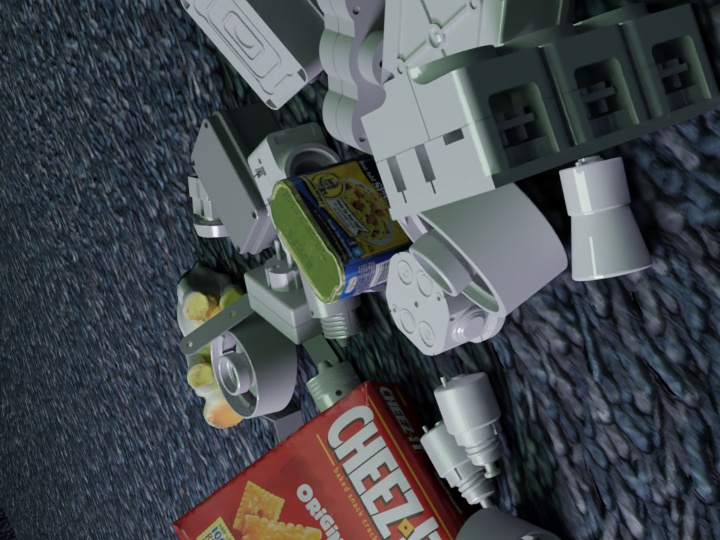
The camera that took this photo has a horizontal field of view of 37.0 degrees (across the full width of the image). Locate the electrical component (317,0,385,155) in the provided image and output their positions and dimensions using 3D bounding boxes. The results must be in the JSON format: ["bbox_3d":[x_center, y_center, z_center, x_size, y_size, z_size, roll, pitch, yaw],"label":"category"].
[{"bbox_3d":[0.013,-0.143,0.717,0.074,0.052,0.138,31,132,49],"label":"electrical component"}]

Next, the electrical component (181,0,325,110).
[{"bbox_3d":[-0.067,-0.185,0.787,0.113,0.057,0.078,49,153,-8],"label":"electrical component"}]

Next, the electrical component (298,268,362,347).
[{"bbox_3d":[-0.022,0.024,0.887,0.043,0.043,0.081,1,108,60],"label":"electrical component"}]

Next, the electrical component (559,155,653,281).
[{"bbox_3d":[0.133,-0.030,0.593,0.044,0.044,0.065,-7,96,61],"label":"electrical component"}]

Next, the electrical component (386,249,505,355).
[{"bbox_3d":[0.058,0.016,0.736,0.080,0.051,0.080,37,137,45],"label":"electrical component"}]

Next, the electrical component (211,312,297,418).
[{"bbox_3d":[-0.100,0.091,1.036,0.099,0.064,0.099,30,129,47],"label":"electrical component"}]

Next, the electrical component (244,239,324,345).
[{"bbox_3d":[-0.062,0.009,0.935,0.083,0.047,0.075,34,140,47],"label":"electrical component"}]

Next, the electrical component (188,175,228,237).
[{"bbox_3d":[-0.137,-0.062,1.032,0.066,0.048,0.055,17,114,56],"label":"electrical component"}]

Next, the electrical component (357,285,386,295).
[{"bbox_3d":[0.000,0.000,0.841,0.046,0.040,0.040,-3,105,55],"label":"electrical component"}]

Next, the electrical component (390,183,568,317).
[{"bbox_3d":[0.064,-0.019,0.647,0.108,0.060,0.108,46,173,7],"label":"electrical component"}]

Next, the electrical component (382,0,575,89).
[{"bbox_3d":[0.065,-0.140,0.624,0.109,0.056,0.108,40,139,42],"label":"electrical component"}]

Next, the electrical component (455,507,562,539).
[{"bbox_3d":[0.101,0.219,0.744,0.064,0.099,0.099,3,109,53],"label":"electrical component"}]

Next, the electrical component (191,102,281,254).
[{"bbox_3d":[-0.095,-0.079,0.935,0.113,0.057,0.078,61,150,17],"label":"electrical component"}]

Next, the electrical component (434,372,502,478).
[{"bbox_3d":[0.082,0.109,0.764,0.040,0.040,0.078,-21,89,61],"label":"electrical component"}]

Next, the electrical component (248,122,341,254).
[{"bbox_3d":[-0.045,-0.067,0.865,0.056,0.050,0.089,-32,79,61],"label":"electrical component"}]

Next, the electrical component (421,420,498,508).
[{"bbox_3d":[0.077,0.143,0.793,0.078,0.040,0.040,61,150,17],"label":"electrical component"}]

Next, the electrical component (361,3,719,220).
[{"bbox_3d":[0.087,-0.081,0.525,0.089,0.150,0.061,-14,96,61],"label":"electrical component"}]

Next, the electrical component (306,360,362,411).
[{"bbox_3d":[-0.014,0.115,0.928,0.081,0.043,0.043,60,150,18],"label":"electrical component"}]
